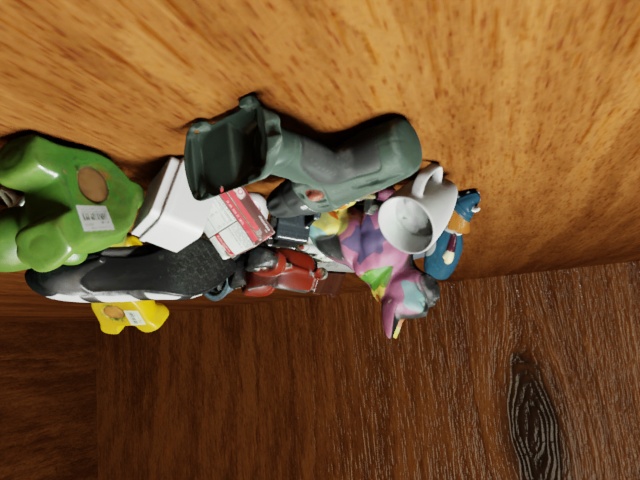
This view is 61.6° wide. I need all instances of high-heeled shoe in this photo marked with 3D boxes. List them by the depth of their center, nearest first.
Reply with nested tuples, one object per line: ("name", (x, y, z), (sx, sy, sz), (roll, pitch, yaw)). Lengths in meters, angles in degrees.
("high-heeled shoe", (-0.238, 0.046, 0.698), (0.145, 0.086, 0.248), (-18, 163, 35))

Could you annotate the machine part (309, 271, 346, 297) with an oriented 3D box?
("machine part", (-0.036, 0.067, 1.169), (0.179, 0.056, 0.179), (19, -172, -3))

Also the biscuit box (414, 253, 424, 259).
("biscuit box", (0.162, 0.008, 1.022), (0.203, 0.059, 0.062), (-14, 165, -4))

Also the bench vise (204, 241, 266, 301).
("bench vise", (-0.182, 0.042, 0.986), (0.240, 0.129, 0.224), (-1, 168, -44))

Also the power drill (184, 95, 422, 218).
("power drill", (-0.030, -0.066, 0.542), (0.232, 0.086, 0.207), (-15, 162, 38))

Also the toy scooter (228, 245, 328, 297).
("toy scooter", (-0.067, 0.051, 0.854), (0.135, 0.075, 0.184), (10, 164, -20))

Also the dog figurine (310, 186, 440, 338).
("dog figurine", (0.072, 0.037, 0.790), (0.192, 0.219, 0.108), (-8, 166, 11))

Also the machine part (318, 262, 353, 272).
("machine part", (0.024, 0.027, 1.107), (0.079, 0.079, 0.243), (-12, 168, 35))

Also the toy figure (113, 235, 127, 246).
("toy figure", (-0.351, -0.005, 0.724), (0.089, 0.082, 0.180), (-10, 167, 37))

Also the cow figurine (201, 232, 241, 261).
("cow figurine", (-0.177, 0.009, 0.836), (0.068, 0.098, 0.167), (3, 162, -41))

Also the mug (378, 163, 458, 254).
("mug", (0.136, -0.052, 0.702), (0.081, 0.109, 0.107), (21, -142, 28))

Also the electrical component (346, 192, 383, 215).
("electrical component", (0.044, -0.061, 0.708), (0.078, 0.045, 0.102), (-11, 169, 21))

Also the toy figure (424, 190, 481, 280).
("toy figure", (0.211, -0.010, 0.859), (0.058, 0.154, 0.064), (1, -153, -30))

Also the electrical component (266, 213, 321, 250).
("electrical component", (-0.036, -0.031, 0.733), (0.048, 0.074, 0.119), (9, 171, -14))

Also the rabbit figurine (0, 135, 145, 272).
("rabbit figurine", (-0.279, -0.027, 0.551), (0.170, 0.121, 0.159), (-22, -176, 24))

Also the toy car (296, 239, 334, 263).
("toy car", (-0.002, -0.003, 0.934), (0.056, 0.073, 0.201), (-4, 171, 16))

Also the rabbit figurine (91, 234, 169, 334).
("rabbit figurine", (-0.341, 0.062, 0.964), (0.122, 0.173, 0.162), (-10, 124, 22))
